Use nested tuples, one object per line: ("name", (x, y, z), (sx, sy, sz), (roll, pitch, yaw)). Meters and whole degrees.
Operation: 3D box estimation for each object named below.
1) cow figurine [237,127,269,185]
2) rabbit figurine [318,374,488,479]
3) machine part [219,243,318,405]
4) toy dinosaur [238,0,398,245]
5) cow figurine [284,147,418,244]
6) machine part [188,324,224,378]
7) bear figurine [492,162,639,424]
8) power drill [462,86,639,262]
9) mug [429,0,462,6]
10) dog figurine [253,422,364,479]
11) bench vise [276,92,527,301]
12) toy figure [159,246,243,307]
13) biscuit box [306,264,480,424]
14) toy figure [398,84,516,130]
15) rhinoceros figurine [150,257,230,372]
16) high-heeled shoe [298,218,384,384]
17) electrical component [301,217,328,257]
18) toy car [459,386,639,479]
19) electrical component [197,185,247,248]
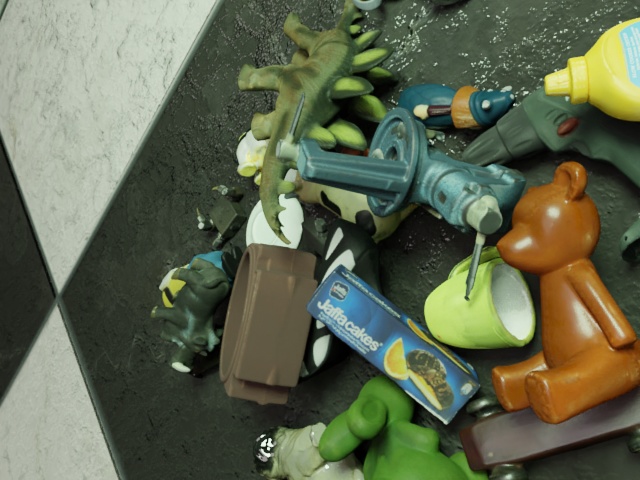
("cow figurine", (-0.067, -0.171, 0.865), (0.167, 0.068, 0.098), (-35, 53, 29))
("rabbit figurine", (0.077, 0.231, 0.607), (0.121, 0.159, 0.170), (-53, 36, 31))
("machine part", (-0.077, 0.106, 0.732), (0.201, 0.087, 0.201), (-179, 100, -75))
("toy dinosaur", (-0.007, -0.192, 0.721), (0.199, 0.105, 0.471), (8, 60, 27))
("cow figurine", (0.032, -0.069, 0.745), (0.127, 0.085, 0.195), (-53, 56, 17))
("machine part", (-0.176, 0.188, 0.893), (0.139, 0.039, 0.084), (-30, 67, 31))
("bear figurine", (0.202, 0.043, 0.474), (0.132, 0.120, 0.196), (-18, 83, -6))
("power drill", (0.280, -0.081, 0.542), (0.232, 0.086, 0.207), (-38, 50, 25))
("mug", (0.156, -0.367, 0.707), (0.110, 0.081, 0.107), (-3, 88, 36))
("dog figurine", (-0.004, 0.313, 0.690), (0.190, 0.121, 0.172), (-39, 53, 44))
("bench vise", (0.076, -0.065, 0.557), (0.224, 0.241, 0.128), (-105, 28, -51))
("toy figure", (-0.201, 0.073, 0.913), (0.180, 0.082, 0.089), (-22, 72, 32))
("biscuit box", (0.080, 0.112, 0.606), (0.203, 0.063, 0.059), (37, 101, 5))
("toy figure", (0.168, -0.164, 0.661), (0.155, 0.057, 0.064), (20, 71, 45))
("rhinoceros figurine", (-0.195, 0.119, 0.834), (0.112, 0.073, 0.190), (29, 112, 8))
("high-heeled shoe", (-0.004, 0.090, 0.710), (0.248, 0.086, 0.145), (-43, 69, 31))
("electrical component", (-0.002, -0.002, 0.758), (0.021, 0.093, 0.063), (-34, 50, -17))
("toy car", (0.236, 0.180, 0.529), (0.202, 0.053, 0.089), (-32, 56, 27))
("electrical component", (-0.173, -0.046, 0.938), (0.102, 0.045, 0.078), (-45, 53, 24))
